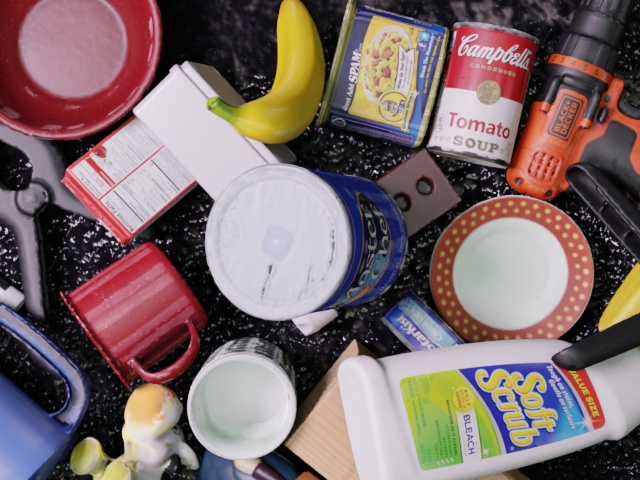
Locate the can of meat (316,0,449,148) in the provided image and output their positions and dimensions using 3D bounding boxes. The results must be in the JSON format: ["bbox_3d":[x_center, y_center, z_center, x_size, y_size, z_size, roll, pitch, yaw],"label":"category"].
[{"bbox_3d":[0.050,-0.130,0.842,0.084,0.057,0.102,14,92,-2],"label":"can of meat"}]

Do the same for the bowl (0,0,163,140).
[{"bbox_3d":[-0.201,-0.158,0.841,0.162,0.055,0.162,0,92,0],"label":"bowl"}]

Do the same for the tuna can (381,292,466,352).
[{"bbox_3d":[0.089,0.081,0.834,0.034,0.086,0.086,-45,91,0],"label":"tuna can"}]

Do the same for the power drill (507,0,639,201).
[{"bbox_3d":[0.261,-0.095,0.843,0.187,0.057,0.184,23,96,2],"label":"power drill"}]

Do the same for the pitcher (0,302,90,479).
[{"bbox_3d":[-0.308,0.114,0.821,0.243,0.149,0.145,43,127,2],"label":"pitcher"}]

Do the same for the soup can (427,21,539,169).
[{"bbox_3d":[0.127,-0.113,0.837,0.068,0.068,0.102,13,93,0],"label":"soup can"}]

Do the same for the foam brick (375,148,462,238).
[{"bbox_3d":[0.064,-0.030,0.847,0.078,0.051,0.053,-36,91,1],"label":"foam brick"}]

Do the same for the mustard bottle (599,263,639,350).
[{"bbox_3d":[0.324,0.090,0.847,0.191,0.058,0.096,37,81,-1],"label":"mustard bottle"}]

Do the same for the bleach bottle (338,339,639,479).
[{"bbox_3d":[0.145,0.111,0.775,0.250,0.068,0.102,-11,87,-17],"label":"bleach bottle"}]

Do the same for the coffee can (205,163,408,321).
[{"bbox_3d":[-0.005,0.001,0.756,0.103,0.140,0.103,0,90,20],"label":"coffee can"}]

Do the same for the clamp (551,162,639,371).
[{"bbox_3d":[0.262,0.048,0.788,0.210,0.036,0.164,23,64,-9],"label":"clamp"}]

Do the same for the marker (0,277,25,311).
[{"bbox_3d":[-0.291,0.017,0.866,0.121,0.020,0.020,38,91,-1],"label":"marker"}]

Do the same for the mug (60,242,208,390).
[{"bbox_3d":[-0.135,0.062,0.822,0.081,0.093,0.117,-36,50,-11],"label":"mug"}]

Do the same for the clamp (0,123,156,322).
[{"bbox_3d":[-0.230,-0.022,0.854,0.171,0.039,0.120,44,82,-1],"label":"clamp"}]

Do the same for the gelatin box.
[{"bbox_3d":[-0.146,-0.050,0.842,0.073,0.030,0.089,47,65,-1],"label":"gelatin box"}]

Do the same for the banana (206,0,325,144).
[{"bbox_3d":[-0.025,-0.121,0.792,0.037,0.197,0.069,-22,114,26],"label":"banana"}]

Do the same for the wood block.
[{"bbox_3d":[0.081,0.181,0.836,0.206,0.090,0.091,39,92,-1],"label":"wood block"}]
